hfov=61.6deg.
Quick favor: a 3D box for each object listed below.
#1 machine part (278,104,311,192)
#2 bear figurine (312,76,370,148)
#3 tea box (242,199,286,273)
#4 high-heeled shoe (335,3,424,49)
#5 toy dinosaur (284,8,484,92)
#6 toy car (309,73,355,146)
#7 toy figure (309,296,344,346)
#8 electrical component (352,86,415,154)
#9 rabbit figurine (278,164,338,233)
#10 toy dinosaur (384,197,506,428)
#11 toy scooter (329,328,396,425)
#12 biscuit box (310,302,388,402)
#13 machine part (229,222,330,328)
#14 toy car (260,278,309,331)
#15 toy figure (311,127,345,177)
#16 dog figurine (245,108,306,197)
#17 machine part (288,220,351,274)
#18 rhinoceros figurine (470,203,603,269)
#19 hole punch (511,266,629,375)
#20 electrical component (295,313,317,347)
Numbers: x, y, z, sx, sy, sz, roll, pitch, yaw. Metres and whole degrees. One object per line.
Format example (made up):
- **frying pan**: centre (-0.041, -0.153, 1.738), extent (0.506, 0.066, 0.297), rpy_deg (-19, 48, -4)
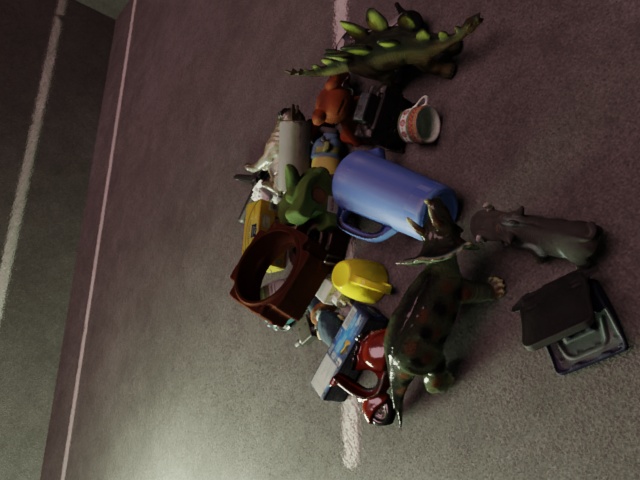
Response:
- **machine part**: centre (-0.061, -0.199, 1.287), extent (0.079, 0.079, 0.243), rpy_deg (13, 105, 52)
- **bear figurine**: centre (0.052, -0.276, 1.168), extent (0.132, 0.196, 0.120), rpy_deg (31, 104, 52)
- **tea box**: centre (-0.140, -0.009, 1.381), extent (0.068, 0.098, 0.169), rpy_deg (-15, 64, 47)
- **high-heeled shoe**: centre (0.127, -0.433, 1.226), extent (0.249, 0.086, 0.145), rpy_deg (-38, 51, 32)
- **toy dinosaur**: centre (0.120, -0.388, 1.127), extent (0.472, 0.198, 0.105), rpy_deg (-6, 69, 48)
- **toy car**: centre (0.025, -0.322, 1.332), extent (0.202, 0.053, 0.089), rpy_deg (-58, 34, 25)
- **toy figure**: centre (0.010, 0.170, 1.161), extent (0.155, 0.064, 0.057), rpy_deg (-126, 26, -50)
- **electrical component**: centre (0.131, -0.253, 1.113), extent (0.058, 0.134, 0.114), rpy_deg (17, 92, 53)
- **rabbit figurine**: centre (-0.045, -0.089, 1.180), extent (0.170, 0.121, 0.159), rpy_deg (-19, 71, 56)
- **toy dinosaur**: centre (0.168, 0.133, 0.877), extent (0.131, 0.192, 0.404), rpy_deg (25, 95, 54)
- **toy scooter**: centre (0.088, 0.243, 1.002), extent (0.135, 0.075, 0.183), rpy_deg (12, 91, 26)
- **biscuit box**: centre (0.058, 0.225, 1.079), extent (0.059, 0.062, 0.202), rpy_deg (43, 110, 50)
- **machine part**: centre (-0.093, 0.071, 1.169), extent (0.202, 0.087, 0.201), rpy_deg (24, 80, 47)
- **toy car**: centre (-0.094, 0.142, 1.265), extent (0.161, 0.103, 0.109), rpy_deg (-39, 50, 38)
- **toy figure**: centre (0.019, -0.176, 1.265), extent (0.089, 0.082, 0.180), rpy_deg (-4, 71, 49)
- **dog figurine**: centre (-0.073, -0.216, 1.357), extent (0.190, 0.172, 0.121), rpy_deg (-50, 0, 23)
- **machine part**: centre (-0.003, -0.004, 1.245), extent (0.179, 0.056, 0.179), rpy_deg (-22, 61, 46)
- **rhinoceros figurine**: centre (0.320, -0.006, 0.810), extent (0.191, 0.112, 0.073), rpy_deg (15, 90, 44)
- **hole punch**: centre (0.354, 0.116, 0.758), extent (0.142, 0.092, 0.116), rpy_deg (-41, 19, 38)
- **electrical component**: centre (-0.031, 0.203, 1.228), extent (0.094, 0.021, 0.063), rpy_deg (-47, 45, 30)
